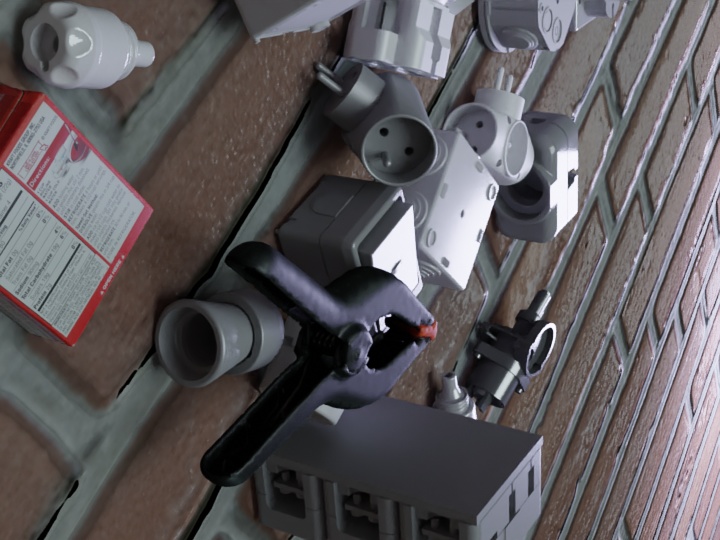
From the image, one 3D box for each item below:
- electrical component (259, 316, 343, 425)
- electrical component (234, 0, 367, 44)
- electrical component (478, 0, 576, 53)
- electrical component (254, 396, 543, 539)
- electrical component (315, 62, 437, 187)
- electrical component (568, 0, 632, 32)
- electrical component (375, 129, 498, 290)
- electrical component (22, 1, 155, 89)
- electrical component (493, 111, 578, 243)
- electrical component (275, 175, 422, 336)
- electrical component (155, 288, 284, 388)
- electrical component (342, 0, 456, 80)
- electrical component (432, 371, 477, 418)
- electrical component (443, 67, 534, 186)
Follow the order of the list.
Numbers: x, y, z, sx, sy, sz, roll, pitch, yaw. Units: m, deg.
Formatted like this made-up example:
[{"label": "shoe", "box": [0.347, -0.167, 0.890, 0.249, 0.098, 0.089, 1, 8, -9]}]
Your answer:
[{"label": "electrical component", "box": [-0.027, 0.060, 0.631, 0.047, 0.055, 0.055, -65, 148, -16]}, {"label": "electrical component", "box": [-0.025, -0.157, 0.534, 0.062, 0.096, 0.061, -28, 96, -54]}, {"label": "electrical component", "box": [0.124, -0.201, 0.800, 0.080, 0.051, 0.080, -28, 123, -54]}, {"label": "electrical component", "box": [0.022, 0.128, 0.640, 0.089, 0.150, 0.061, -35, 128, -50]}, {"label": "electrical component", "box": [0.005, -0.093, 0.627, 0.079, 0.044, 0.077, 35, 20, -20]}, {"label": "electrical component", "box": [0.188, -0.225, 0.876, 0.066, 0.077, 0.047, -39, 131, -48]}, {"label": "electrical component", "box": [0.049, -0.041, 0.730, 0.100, 0.048, 0.099, 41, 65, -56]}, {"label": "electrical component", "box": [-0.111, -0.093, 0.454, 0.061, 0.035, 0.035, -12, 110, -61]}, {"label": "electrical component", "box": [0.140, -0.073, 0.869, 0.059, 0.054, 0.095, -39, 132, -48]}, {"label": "electrical component", "box": [0.000, 0.000, 0.648, 0.061, 0.061, 0.096, -51, 140, -39]}, {"label": "electrical component", "box": [-0.071, 0.034, 0.555, 0.055, 0.045, 0.045, -11, 110, -59]}, {"label": "electrical component", "box": [0.026, -0.149, 0.645, 0.078, 0.058, 0.057, -1, 103, -60]}, {"label": "electrical component", "box": [0.072, 0.106, 0.835, 0.035, 0.035, 0.061, -44, 134, -44]}, {"label": "electrical component", "box": [0.100, -0.110, 0.798, 0.077, 0.044, 0.079, 18, 84, -60]}]
